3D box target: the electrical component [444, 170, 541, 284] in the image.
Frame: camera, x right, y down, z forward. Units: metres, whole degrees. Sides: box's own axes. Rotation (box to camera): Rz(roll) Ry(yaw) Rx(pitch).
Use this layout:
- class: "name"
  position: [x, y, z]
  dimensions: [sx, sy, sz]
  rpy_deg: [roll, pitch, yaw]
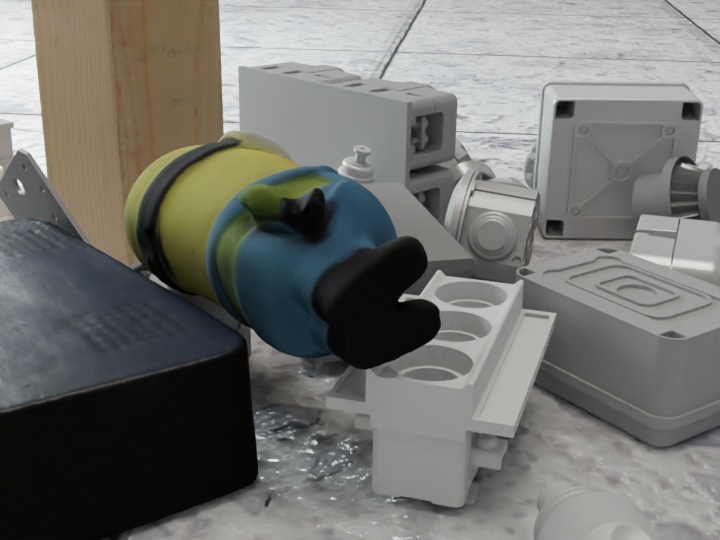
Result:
- class: "electrical component"
  position: [0.080, -0.019, 0.665]
  dimensions: [0.051, 0.080, 0.080]
  rpy_deg: [11, 22, 12]

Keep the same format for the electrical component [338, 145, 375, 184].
- class: "electrical component"
  position: [-0.007, -0.050, 0.753]
  dimensions: [0.040, 0.078, 0.040]
  rpy_deg: [12, 28, -6]

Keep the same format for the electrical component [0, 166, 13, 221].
- class: "electrical component"
  position: [-0.278, -0.062, 0.789]
  dimensions: [0.048, 0.062, 0.048]
  rpy_deg: [0, 20, 0]

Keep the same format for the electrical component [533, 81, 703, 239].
- class: "electrical component"
  position: [0.187, -0.081, 0.791]
  dimensions: [0.109, 0.108, 0.056]
  rpy_deg: [1, 23, 0]

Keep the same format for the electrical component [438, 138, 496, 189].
- class: "electrical component"
  position: [0.077, -0.068, 0.831]
  dimensions: [0.048, 0.066, 0.055]
  rpy_deg: [-35, 33, 2]

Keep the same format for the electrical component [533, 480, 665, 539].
- class: "electrical component"
  position: [0.084, 0.100, 0.395]
  dimensions: [0.043, 0.043, 0.062]
  rpy_deg: [-4, 20, -12]

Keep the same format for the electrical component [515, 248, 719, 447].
- class: "electrical component"
  position: [0.139, 0.036, 0.549]
  dimensions: [0.078, 0.057, 0.113]
  rpy_deg: [-13, 25, -33]

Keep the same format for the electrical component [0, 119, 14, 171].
- class: "electrical component"
  position: [-0.376, -0.078, 0.831]
  dimensions: [0.105, 0.060, 0.186]
  rpy_deg: [17, 26, 37]

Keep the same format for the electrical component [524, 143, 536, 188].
- class: "electrical component"
  position: [0.170, -0.081, 0.885]
  dimensions: [0.048, 0.048, 0.062]
  rpy_deg: [-18, 34, -41]

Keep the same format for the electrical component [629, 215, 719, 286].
- class: "electrical component"
  position: [0.191, 0.005, 0.637]
  dimensions: [0.059, 0.053, 0.095]
  rpy_deg: [7, 21, 17]

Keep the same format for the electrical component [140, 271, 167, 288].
- class: "electrical component"
  position: [-0.103, 0.016, 0.622]
  dimensions: [0.046, 0.040, 0.040]
  rpy_deg: [4, 20, 26]

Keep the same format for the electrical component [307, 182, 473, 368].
- class: "electrical component"
  position: [0.000, 0.000, 0.634]
  dimensions: [0.089, 0.061, 0.150]
  rpy_deg: [-4, 21, -12]

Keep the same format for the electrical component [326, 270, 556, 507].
- class: "electrical component"
  position: [0.041, 0.052, 0.495]
  dimensions: [0.079, 0.063, 0.121]
  rpy_deg: [7, 21, 16]

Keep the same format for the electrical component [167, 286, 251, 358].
- class: "electrical component"
  position: [-0.081, 0.025, 0.573]
  dimensions: [0.045, 0.055, 0.045]
  rpy_deg: [1, 20, 0]

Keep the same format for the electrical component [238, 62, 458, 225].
- class: "electrical component"
  position: [-0.011, -0.094, 0.825]
  dimensions: [0.060, 0.105, 0.186]
  rpy_deg: [-18, 27, -41]
